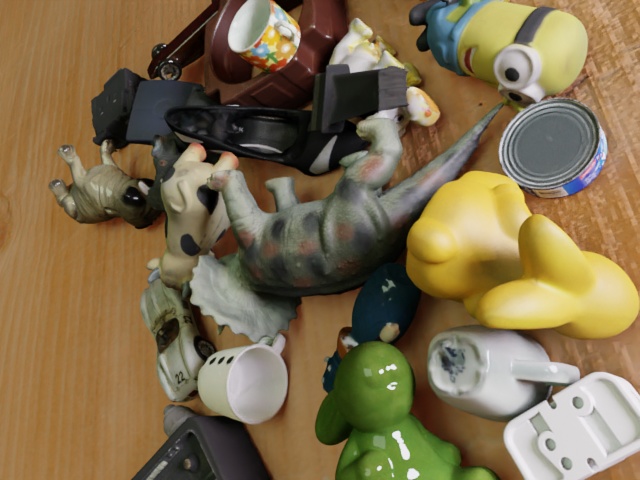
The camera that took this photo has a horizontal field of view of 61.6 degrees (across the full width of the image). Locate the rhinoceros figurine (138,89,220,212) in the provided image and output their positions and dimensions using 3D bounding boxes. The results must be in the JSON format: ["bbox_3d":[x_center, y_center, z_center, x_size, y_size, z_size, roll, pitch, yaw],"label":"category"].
[{"bbox_3d":[-0.184,-0.124,0.763,0.073,0.112,0.190,5,67,37],"label":"rhinoceros figurine"}]

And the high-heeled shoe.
[{"bbox_3d":[-0.071,-0.138,0.656,0.249,0.145,0.086,0,76,41],"label":"high-heeled shoe"}]

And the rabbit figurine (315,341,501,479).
[{"bbox_3d":[0.062,0.163,0.455,0.159,0.121,0.170,172,84,-74],"label":"rabbit figurine"}]

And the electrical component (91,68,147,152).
[{"bbox_3d":[-0.369,-0.248,0.996,0.115,0.058,0.134,-30,59,26],"label":"electrical component"}]

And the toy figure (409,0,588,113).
[{"bbox_3d":[0.169,-0.197,0.525,0.089,0.082,0.180,-55,47,13],"label":"toy figure"}]

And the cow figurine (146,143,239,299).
[{"bbox_3d":[-0.165,-0.012,0.692,0.086,0.194,0.127,23,45,11],"label":"cow figurine"}]

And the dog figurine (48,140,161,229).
[{"bbox_3d":[-0.349,-0.055,0.898,0.191,0.121,0.172,43,138,23],"label":"dog figurine"}]

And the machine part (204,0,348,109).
[{"bbox_3d":[-0.062,-0.273,0.736,0.201,0.087,0.201,-20,65,33],"label":"machine part"}]

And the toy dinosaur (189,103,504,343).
[{"bbox_3d":[0.006,-0.003,0.574,0.405,0.131,0.192,-16,78,29],"label":"toy dinosaur"}]

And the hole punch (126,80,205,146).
[{"bbox_3d":[-0.234,-0.191,0.848,0.116,0.092,0.142,-1,71,35],"label":"hole punch"}]

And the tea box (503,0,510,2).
[{"bbox_3d":[0.199,-0.335,0.537,0.169,0.098,0.068,-49,51,13],"label":"tea box"}]

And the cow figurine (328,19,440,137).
[{"bbox_3d":[0.062,-0.166,0.609,0.098,0.068,0.167,-46,49,24],"label":"cow figurine"}]

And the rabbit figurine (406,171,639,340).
[{"bbox_3d":[0.162,0.018,0.420,0.173,0.162,0.121,29,97,19],"label":"rabbit figurine"}]

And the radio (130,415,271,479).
[{"bbox_3d":[-0.161,0.316,0.621,0.229,0.073,0.131,-47,52,16],"label":"radio"}]

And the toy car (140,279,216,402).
[{"bbox_3d":[-0.198,0.121,0.730,0.073,0.056,0.202,-44,53,19],"label":"toy car"}]

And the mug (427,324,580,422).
[{"bbox_3d":[0.140,0.106,0.426,0.110,0.107,0.080,0,76,41],"label":"mug"}]

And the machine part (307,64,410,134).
[{"bbox_3d":[0.034,-0.151,0.563,0.139,0.039,0.084,12,88,53],"label":"machine part"}]

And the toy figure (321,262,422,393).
[{"bbox_3d":[0.048,0.096,0.528,0.058,0.064,0.154,27,115,5],"label":"toy figure"}]

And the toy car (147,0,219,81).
[{"bbox_3d":[-0.199,-0.328,0.873,0.202,0.053,0.089,-41,45,7],"label":"toy car"}]
